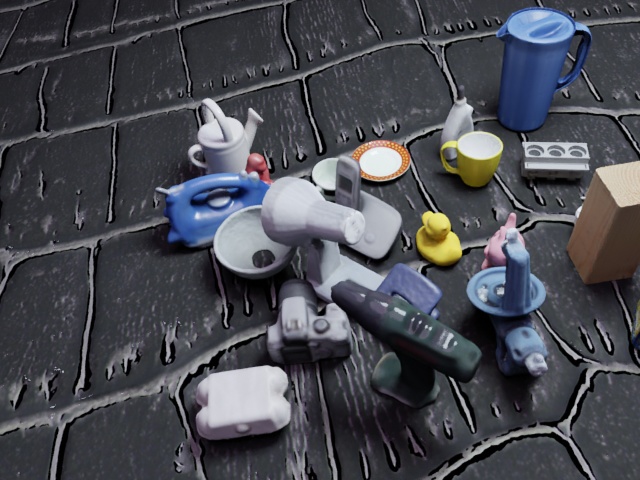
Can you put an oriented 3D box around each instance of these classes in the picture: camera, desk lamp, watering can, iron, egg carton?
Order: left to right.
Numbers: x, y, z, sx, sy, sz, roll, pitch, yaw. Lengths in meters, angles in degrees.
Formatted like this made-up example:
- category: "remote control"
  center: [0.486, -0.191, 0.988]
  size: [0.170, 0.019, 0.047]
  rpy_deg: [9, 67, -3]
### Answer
- category: "iron"
  center: [-0.196, -0.085, 1.152]
  size: [0.258, 0.142, 0.118]
  rpy_deg: [-17, 51, -7]
- category: "watering can"
  center: [-0.205, -0.224, 1.233]
  size: [0.100, 0.194, 0.173]
  rpy_deg: [25, 58, 25]
- category: "egg carton"
  center: [-0.122, 0.260, 0.908]
  size: [0.150, 0.069, 0.107]
  rpy_deg: [-9, 50, 0]
- category: "camera"
  center: [-0.022, 0.129, 0.982]
  size: [0.143, 0.101, 0.136]
  rpy_deg: [-7, 50, 2]
- category: "desk lamp"
  center: [0.009, 0.004, 1.007]
  size: [0.202, 0.214, 0.118]
  rpy_deg: [26, 59, 26]

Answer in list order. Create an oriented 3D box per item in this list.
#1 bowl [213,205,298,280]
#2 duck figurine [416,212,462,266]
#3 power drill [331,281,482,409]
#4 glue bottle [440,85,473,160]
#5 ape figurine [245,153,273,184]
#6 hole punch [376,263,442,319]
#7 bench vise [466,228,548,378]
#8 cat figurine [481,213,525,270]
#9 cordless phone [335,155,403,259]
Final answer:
- category: "bowl"
  center: [-0.116, 0.016, 1.103]
  size: [0.167, 0.075, 0.167]
  rpy_deg: [-3, 51, 4]
- category: "duck figurine"
  center: [0.224, -0.009, 1.073]
  size: [0.077, 0.086, 0.104]
  rpy_deg: [-25, 52, -13]
- category: "power drill"
  center: [0.123, 0.165, 0.864]
  size: [0.229, 0.209, 0.076]
  rpy_deg: [20, 56, 22]
- category: "glue bottle"
  center: [0.292, -0.252, 1.207]
  size: [0.078, 0.173, 0.037]
  rpy_deg: [-34, 55, -19]
- category: "ape figurine"
  center: [-0.133, -0.145, 1.226]
  size: [0.076, 0.092, 0.078]
  rpy_deg: [3, 51, 9]
- category: "hole punch"
  center: [0.146, 0.111, 0.982]
  size: [0.101, 0.091, 0.108]
  rpy_deg: [-40, 57, -23]
- category: "bench vise"
  center: [0.314, 0.096, 0.889]
  size: [0.121, 0.220, 0.207]
  rpy_deg: [-25, 52, -12]
- category: "cat figurine"
  center: [0.333, 0.009, 1.024]
  size: [0.067, 0.118, 0.128]
  rpy_deg: [14, 54, 18]
- category: "cordless phone"
  center: [0.083, -0.063, 1.071]
  size: [0.147, 0.185, 0.094]
  rpy_deg: [28, 60, 27]
